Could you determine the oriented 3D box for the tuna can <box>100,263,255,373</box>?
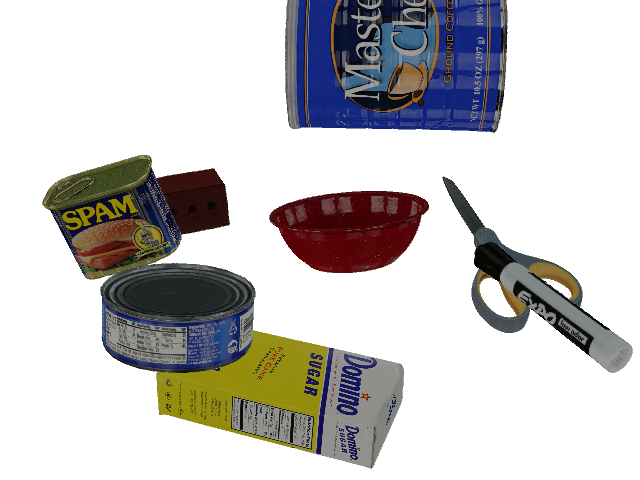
[{"bbox_3d":[-0.080,0.042,0.598,0.086,0.034,0.086,3,18,-1],"label":"tuna can"}]

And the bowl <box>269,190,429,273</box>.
[{"bbox_3d":[0.031,-0.006,1.078,0.162,0.055,0.162,-5,15,1],"label":"bowl"}]

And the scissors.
[{"bbox_3d":[0.159,0.005,0.893,0.096,0.016,0.201,1,38,-1],"label":"scissors"}]

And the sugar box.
[{"bbox_3d":[-0.030,0.116,0.835,0.176,0.048,0.093,9,28,15],"label":"sugar box"}]

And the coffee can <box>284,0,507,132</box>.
[{"bbox_3d":[0.050,-0.126,0.722,0.140,0.103,0.103,1,0,3],"label":"coffee can"}]

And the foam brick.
[{"bbox_3d":[-0.147,-0.043,1.195,0.078,0.053,0.051,-12,29,-14],"label":"foam brick"}]

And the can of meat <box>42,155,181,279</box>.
[{"bbox_3d":[-0.186,-0.020,0.969,0.102,0.084,0.057,-15,30,10],"label":"can of meat"}]

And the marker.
[{"bbox_3d":[0.131,0.035,0.619,0.020,0.020,0.121,0,29,-37],"label":"marker"}]
